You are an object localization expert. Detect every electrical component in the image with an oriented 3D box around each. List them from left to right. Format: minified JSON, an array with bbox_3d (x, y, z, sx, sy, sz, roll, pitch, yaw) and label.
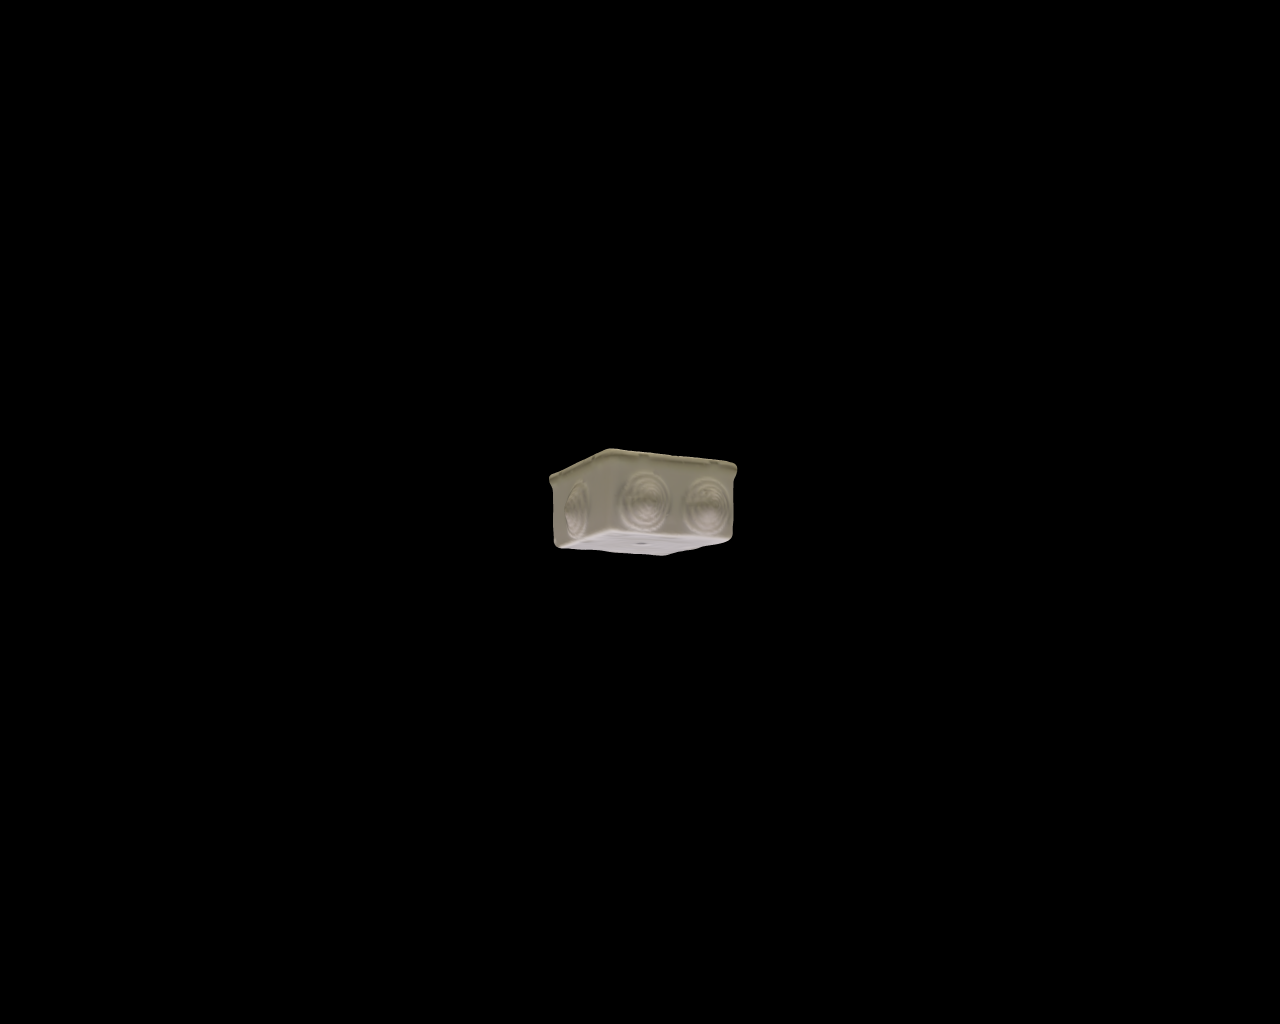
[{"bbox_3d":[0.001,-0.003,0.650,0.100,0.048,0.099,5,-11,-28],"label":"electrical component"}]
